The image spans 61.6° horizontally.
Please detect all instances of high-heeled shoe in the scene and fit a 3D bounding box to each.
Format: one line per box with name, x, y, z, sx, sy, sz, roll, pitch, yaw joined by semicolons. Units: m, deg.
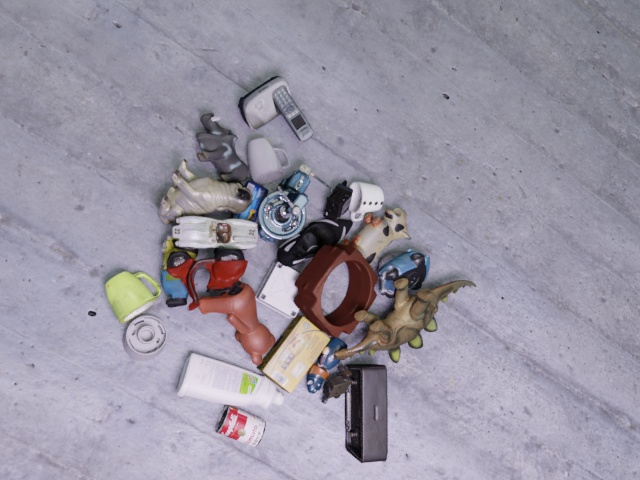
high-heeled shoe;-0.003;-0.004;1.365;0.249;0.145;0.086;-29;94;-18

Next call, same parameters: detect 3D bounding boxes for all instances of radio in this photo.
radio;0.114;0.427;1.357;0.073;0.131;0.229;4;82;-18

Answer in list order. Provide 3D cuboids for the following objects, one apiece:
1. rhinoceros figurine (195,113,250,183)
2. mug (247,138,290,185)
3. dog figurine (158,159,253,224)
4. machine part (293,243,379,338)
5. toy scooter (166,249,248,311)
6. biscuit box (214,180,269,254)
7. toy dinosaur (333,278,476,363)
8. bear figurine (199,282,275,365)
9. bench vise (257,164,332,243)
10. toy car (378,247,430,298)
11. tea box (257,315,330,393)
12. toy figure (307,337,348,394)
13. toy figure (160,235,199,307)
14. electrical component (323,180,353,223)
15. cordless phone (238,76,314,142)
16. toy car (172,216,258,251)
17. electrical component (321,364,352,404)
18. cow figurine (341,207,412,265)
rhinoceros figurine;-0.248;-0.227;1.349;0.112;0.073;0.190;-32;94;-18
mug;-0.137;-0.209;1.382;0.109;0.081;0.107;-20;82;-14
dog figurine;-0.274;-0.082;1.288;0.190;0.172;0.121;26;36;-11
machine part;0.041;0.125;1.356;0.201;0.087;0.200;-52;129;-17
toy scooter;-0.254;0.090;1.223;0.184;0.075;0.135;-3;84;-11
biscuit box;-0.198;-0.047;1.349;0.059;0.063;0.202;26;75;-13
toy dinosaur;0.236;0.196;1.405;0.471;0.105;0.198;-28;135;-16
bear figurine;-0.191;0.199;1.307;0.120;0.132;0.195;-55;137;-50
bench vise;-0.068;-0.090;1.310;0.129;0.241;0.223;44;82;-12
toy car;0.211;0.082;1.450;0.162;0.103;0.109;-21;128;-22
tea box;-0.066;0.284;1.347;0.098;0.068;0.169;43;71;-10
toy figure;0.013;0.321;1.376;0.064;0.058;0.154;40;76;-10
toy figure;-0.334;0.067;1.280;0.089;0.082;0.180;3;75;-34
electrical component;0.057;-0.109;1.431;0.048;0.074;0.119;27;44;14
cordless phone;-0.114;-0.317;1.403;0.146;0.089;0.184;-39;101;-19
toy car;-0.244;-0.015;1.261;0.202;0.056;0.073;3;82;-23
electrical component;0.043;0.363;1.363;0.078;0.102;0.045;-10;44;-33
cow figurine;0.163;-0.010;1.449;0.195;0.086;0.127;-47;121;-9
